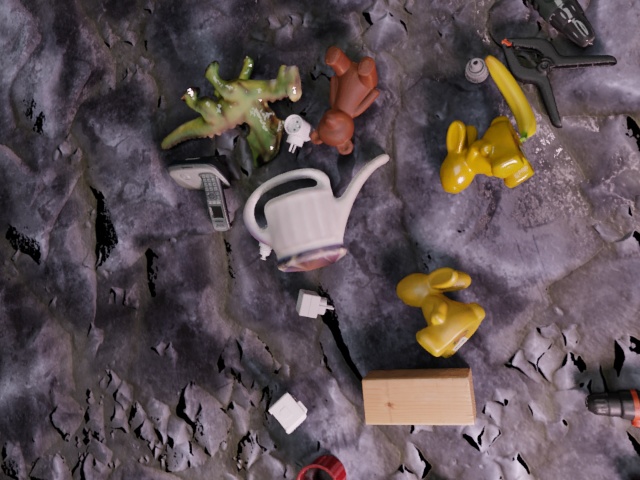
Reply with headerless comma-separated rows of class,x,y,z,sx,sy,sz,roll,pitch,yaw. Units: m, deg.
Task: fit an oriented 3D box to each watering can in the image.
watering can,0.003,-0.057,1.123,0.347,0.103,0.226,-15,81,8

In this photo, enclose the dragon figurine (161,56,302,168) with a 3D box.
dragon figurine,-0.197,-0.278,1.220,0.404,0.123,0.244,-43,80,26
